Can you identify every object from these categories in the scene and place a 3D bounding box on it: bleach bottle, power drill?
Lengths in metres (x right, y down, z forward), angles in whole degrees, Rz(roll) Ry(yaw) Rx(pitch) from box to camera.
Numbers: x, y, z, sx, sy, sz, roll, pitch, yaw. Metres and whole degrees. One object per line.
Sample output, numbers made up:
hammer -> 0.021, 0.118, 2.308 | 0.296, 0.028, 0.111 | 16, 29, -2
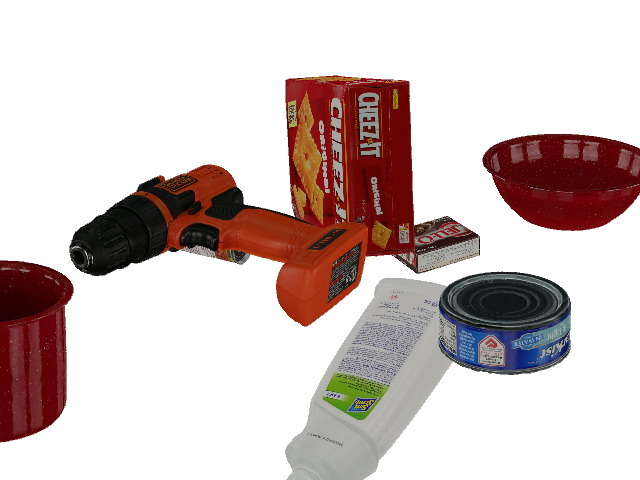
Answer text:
bleach bottle -> 0.038, 0.134, 0.939 | 0.103, 0.068, 0.250 | 6, 39, 36
power drill -> -0.072, 0.002, 0.819 | 0.188, 0.057, 0.184 | 21, 31, 23

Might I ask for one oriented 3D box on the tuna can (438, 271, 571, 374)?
tuna can -> 0.119, 0.052, 0.693 | 0.086, 0.034, 0.086 | -3, 22, 1

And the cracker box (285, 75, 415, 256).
cracker box -> 0.025, -0.083, 1.090 | 0.072, 0.164, 0.214 | -7, 12, -15

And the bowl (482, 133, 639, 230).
bowl -> 0.235, -0.052, 1.019 | 0.162, 0.055, 0.162 | -2, 24, 1

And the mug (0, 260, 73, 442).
mug -> -0.199, 0.071, 0.628 | 0.093, 0.081, 0.117 | 12, 23, 21

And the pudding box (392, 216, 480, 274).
pudding box -> 0.169, 0.006, 1.602 | 0.113, 0.039, 0.090 | -18, 27, -20

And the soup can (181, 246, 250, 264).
soup can -> -0.132, -0.016, 1.251 | 0.102, 0.068, 0.068 | 13, 4, 18
